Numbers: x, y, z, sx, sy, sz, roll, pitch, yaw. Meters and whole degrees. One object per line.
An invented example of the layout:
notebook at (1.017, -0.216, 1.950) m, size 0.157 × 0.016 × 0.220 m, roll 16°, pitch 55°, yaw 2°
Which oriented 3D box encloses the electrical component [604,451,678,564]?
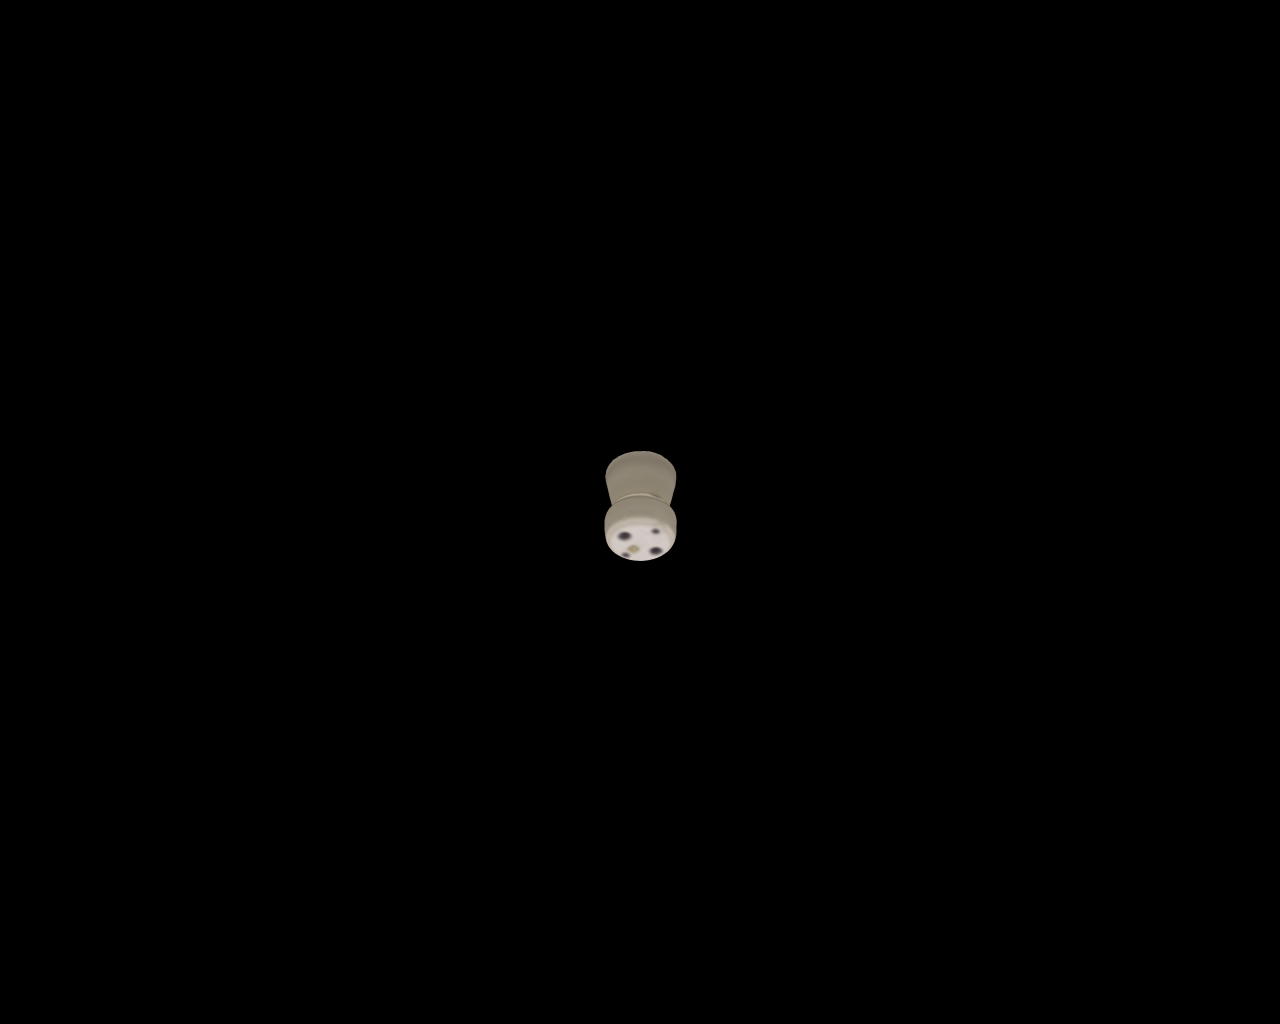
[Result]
electrical component at (0.001, -0.003, 0.650) m, size 0.045 × 0.055 × 0.044 m, roll 0°, pitch -39°, yaw 0°
